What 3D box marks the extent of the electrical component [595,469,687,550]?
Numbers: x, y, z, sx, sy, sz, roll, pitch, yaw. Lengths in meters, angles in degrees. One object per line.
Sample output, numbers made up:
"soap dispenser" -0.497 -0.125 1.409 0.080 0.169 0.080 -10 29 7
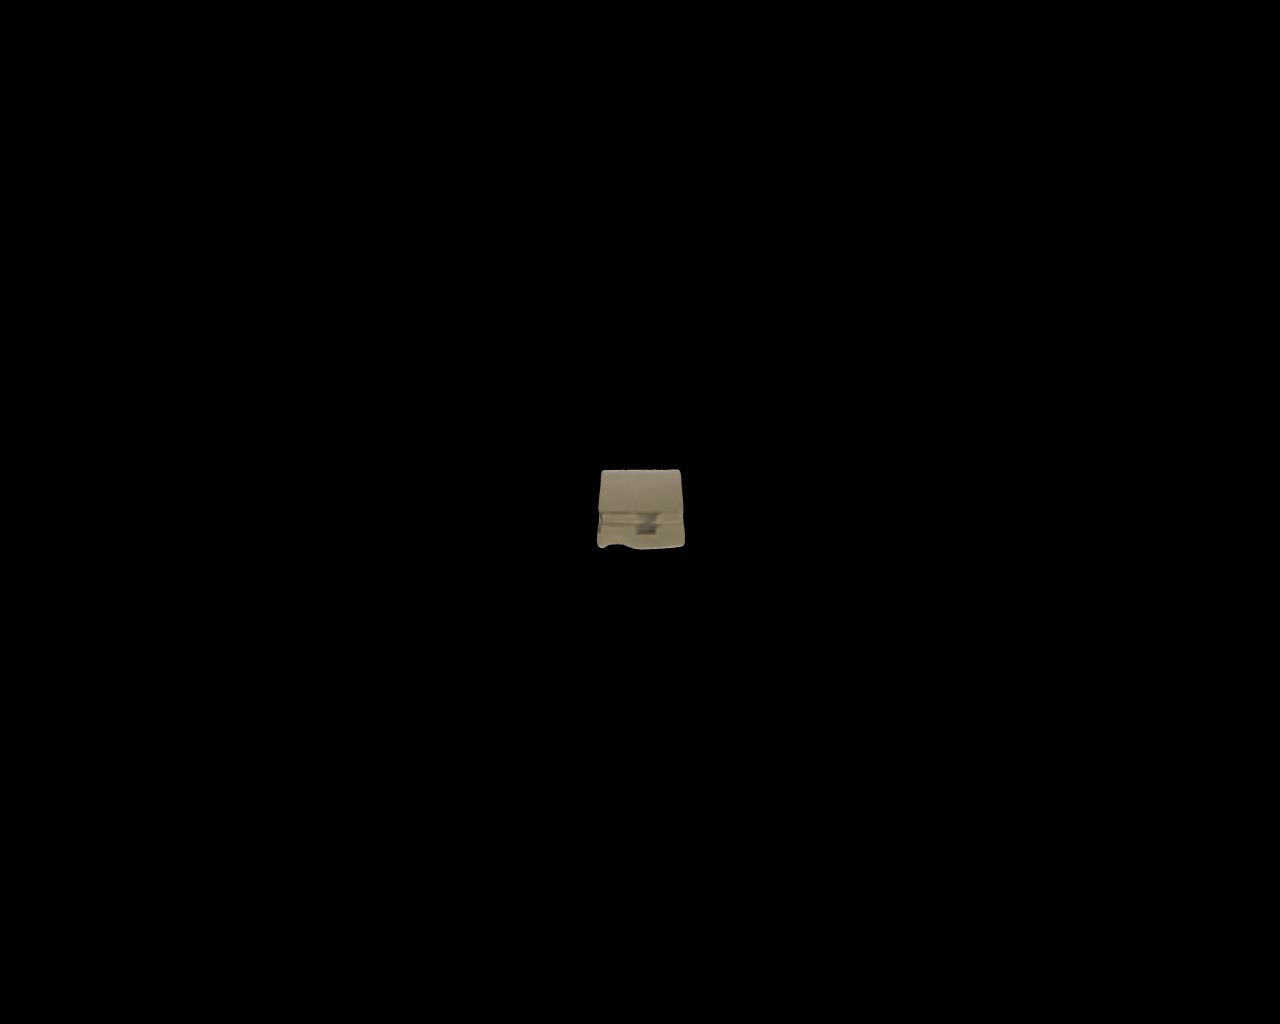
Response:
"electrical component" 0.001 -0.003 0.650 0.055 0.047 0.055 0 2 0
